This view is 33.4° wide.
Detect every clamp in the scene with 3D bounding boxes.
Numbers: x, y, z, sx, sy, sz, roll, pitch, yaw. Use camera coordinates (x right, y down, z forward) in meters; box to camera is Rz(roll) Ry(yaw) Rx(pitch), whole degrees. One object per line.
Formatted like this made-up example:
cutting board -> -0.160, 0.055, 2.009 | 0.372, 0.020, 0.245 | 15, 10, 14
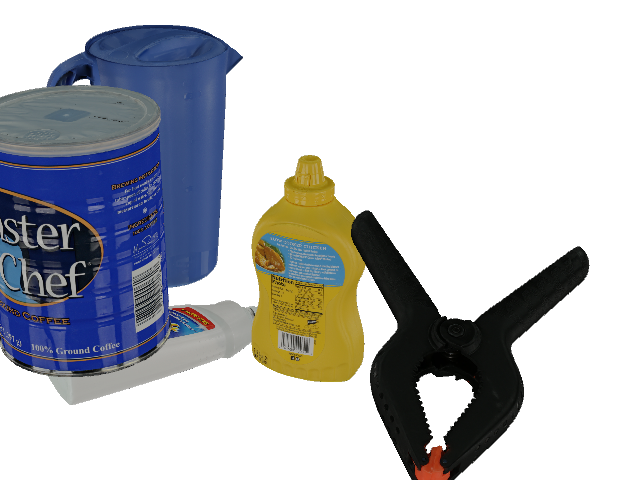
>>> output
clamp -> 0.076, 0.063, 0.687 | 0.165, 0.209, 0.036 | 14, -41, 13

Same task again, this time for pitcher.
pitcher -> -0.165, -0.079, 1.037 | 0.149, 0.243, 0.144 | 10, 28, 15

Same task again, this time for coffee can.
coffee can -> -0.140, -0.008, 0.615 | 0.103, 0.140, 0.103 | 0, 25, 0

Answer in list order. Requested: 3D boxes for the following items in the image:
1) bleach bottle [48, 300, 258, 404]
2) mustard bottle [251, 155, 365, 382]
bleach bottle -> -0.180, 0.111, 1.205 | 0.250, 0.068, 0.103 | -13, 32, -29
mustard bottle -> -0.010, 0.021, 0.889 | 0.096, 0.192, 0.058 | 12, 28, 21
